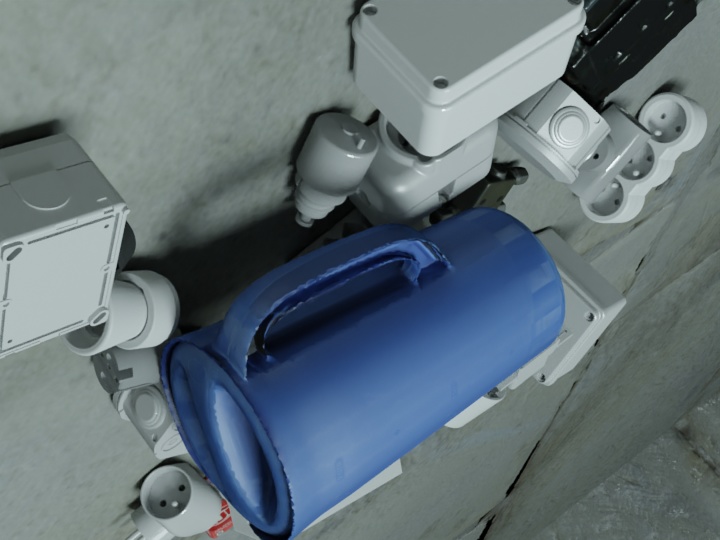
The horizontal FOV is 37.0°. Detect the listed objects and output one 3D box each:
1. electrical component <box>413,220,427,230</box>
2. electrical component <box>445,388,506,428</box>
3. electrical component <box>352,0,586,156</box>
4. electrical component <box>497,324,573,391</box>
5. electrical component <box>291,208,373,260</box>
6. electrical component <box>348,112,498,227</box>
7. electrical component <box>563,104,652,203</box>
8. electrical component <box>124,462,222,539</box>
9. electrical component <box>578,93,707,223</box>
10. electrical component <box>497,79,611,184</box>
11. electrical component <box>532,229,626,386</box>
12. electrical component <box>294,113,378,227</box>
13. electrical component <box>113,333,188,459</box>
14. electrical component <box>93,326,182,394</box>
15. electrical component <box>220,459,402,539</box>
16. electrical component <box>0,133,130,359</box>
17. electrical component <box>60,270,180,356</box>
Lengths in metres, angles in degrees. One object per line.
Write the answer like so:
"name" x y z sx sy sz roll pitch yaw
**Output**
"electrical component" 0.046 0.004 0.829 0.061 0.061 0.096 -43 157 2
"electrical component" 0.074 0.094 0.983 0.060 0.108 0.108 -45 158 22
"electrical component" 0.059 -0.127 0.594 0.113 0.078 0.057 -34 159 -18
"electrical component" 0.107 0.038 0.910 0.079 0.121 0.063 -35 159 -15
"electrical component" 0.000 0.000 0.767 0.083 0.047 0.075 -39 157 -7
"electrical component" 0.039 -0.075 0.687 0.095 0.053 0.059 -34 156 -17
"electrical component" 0.200 -0.101 0.912 0.077 0.043 0.079 -51 155 20
"electrical component" -0.158 0.198 0.872 0.079 0.044 0.077 -39 157 -6
"electrical component" 0.270 -0.103 1.008 0.074 0.052 0.138 -4 136 -55
"electrical component" 0.131 -0.102 0.755 0.051 0.080 0.080 -50 157 6
"electrical component" 0.181 0.036 1.043 0.056 0.108 0.108 -21 150 -45
"electrical component" -0.019 -0.058 0.642 0.040 0.040 0.078 -18 148 -44
"electrical component" -0.120 0.084 0.721 0.080 0.051 0.080 -34 156 -17
"electrical component" -0.135 0.054 0.660 0.046 0.040 0.040 -14 145 -38
"electrical component" -0.044 0.158 0.920 0.150 0.062 0.089 -22 108 -39
"electrical component" -0.153 -0.008 0.490 0.062 0.061 0.096 -23 151 -37
"electrical component" -0.134 0.023 0.597 0.045 0.045 0.055 -52 156 23
